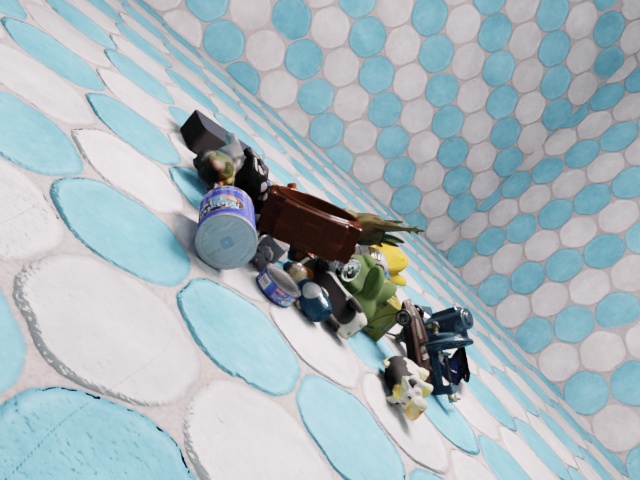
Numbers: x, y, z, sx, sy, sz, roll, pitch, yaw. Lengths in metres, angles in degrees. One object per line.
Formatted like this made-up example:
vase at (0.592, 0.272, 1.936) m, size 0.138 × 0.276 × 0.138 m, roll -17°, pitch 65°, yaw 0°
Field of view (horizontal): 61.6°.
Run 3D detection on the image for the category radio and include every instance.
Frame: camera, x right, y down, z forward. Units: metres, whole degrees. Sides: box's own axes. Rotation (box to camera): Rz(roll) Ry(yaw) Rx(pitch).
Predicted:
radio at (-0.258, -0.244, 1.436) m, size 0.229 × 0.073 × 0.131 m, roll 32°, pitch 16°, yaw -45°

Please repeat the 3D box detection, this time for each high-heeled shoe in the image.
high-heeled shoe at (-0.145, -0.124, 1.179) m, size 0.086 × 0.145 × 0.249 m, roll 9°, pitch 15°, yaw -1°

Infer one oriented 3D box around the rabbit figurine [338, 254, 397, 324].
rabbit figurine at (0.092, 0.123, 1.205) m, size 0.121 × 0.159 × 0.170 m, roll 46°, pitch 25°, yaw -37°

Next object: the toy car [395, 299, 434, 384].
toy car at (0.213, 0.231, 1.183) m, size 0.089 × 0.053 × 0.202 m, roll -1°, pitch 84°, yaw -56°

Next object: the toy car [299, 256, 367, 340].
toy car at (0.019, 0.114, 1.113) m, size 0.202 × 0.073 × 0.056 m, roll 51°, pitch -8°, yaw 30°

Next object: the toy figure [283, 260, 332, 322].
toy figure at (-0.030, 0.093, 1.070) m, size 0.064 × 0.057 × 0.155 m, roll -2°, pitch 45°, yaw -43°

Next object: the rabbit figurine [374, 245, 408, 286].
rabbit figurine at (0.182, 0.090, 1.592) m, size 0.163 × 0.121 × 0.173 m, roll 15°, pitch 25°, yaw 29°

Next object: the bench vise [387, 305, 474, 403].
bench vise at (0.271, 0.263, 1.271) m, size 0.128 × 0.224 × 0.240 m, roll 20°, pitch 57°, yaw -50°

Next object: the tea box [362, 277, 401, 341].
tea box at (0.134, 0.152, 1.294) m, size 0.068 × 0.098 × 0.170 m, roll 39°, pitch 16°, yaw -19°

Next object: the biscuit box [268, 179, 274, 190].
biscuit box at (-0.149, -0.129, 1.414) m, size 0.202 × 0.063 × 0.059 m, roll 38°, pitch 13°, yaw -24°

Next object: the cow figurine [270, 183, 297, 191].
cow figurine at (-0.081, -0.071, 1.294) m, size 0.195 × 0.085 × 0.127 m, roll 149°, pitch -69°, yaw -74°

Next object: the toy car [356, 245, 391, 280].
toy car at (0.118, 0.066, 1.400) m, size 0.162 × 0.102 × 0.109 m, roll 8°, pitch 49°, yaw -16°

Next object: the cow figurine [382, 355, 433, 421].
cow figurine at (0.164, 0.280, 1.049) m, size 0.098 × 0.068 × 0.167 m, roll 38°, pitch 10°, yaw 0°

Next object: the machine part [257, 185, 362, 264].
machine part at (-0.018, -0.037, 1.101) m, size 0.201 × 0.087 × 0.201 m, roll 22°, pitch 10°, yaw -4°

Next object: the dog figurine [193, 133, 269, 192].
dog figurine at (-0.202, -0.147, 1.234) m, size 0.191 × 0.108 × 0.219 m, roll 41°, pitch 17°, yaw -22°

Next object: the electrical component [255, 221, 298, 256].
electrical component at (-0.108, -0.009, 1.177) m, size 0.119 × 0.047 × 0.075 m, roll 7°, pitch 27°, yaw -24°

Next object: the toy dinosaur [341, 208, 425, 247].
toy dinosaur at (0.131, -0.030, 1.489) m, size 0.199 × 0.105 × 0.471 m, roll 5°, pitch 2°, yaw -14°

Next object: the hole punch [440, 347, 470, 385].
hole punch at (0.357, 0.331, 1.464) m, size 0.142 × 0.092 × 0.115 m, roll -1°, pitch 75°, yaw -75°

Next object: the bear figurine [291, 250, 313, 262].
bear figurine at (-0.004, 0.000, 1.313) m, size 0.120 × 0.132 × 0.195 m, roll 27°, pitch 1°, yaw 25°
